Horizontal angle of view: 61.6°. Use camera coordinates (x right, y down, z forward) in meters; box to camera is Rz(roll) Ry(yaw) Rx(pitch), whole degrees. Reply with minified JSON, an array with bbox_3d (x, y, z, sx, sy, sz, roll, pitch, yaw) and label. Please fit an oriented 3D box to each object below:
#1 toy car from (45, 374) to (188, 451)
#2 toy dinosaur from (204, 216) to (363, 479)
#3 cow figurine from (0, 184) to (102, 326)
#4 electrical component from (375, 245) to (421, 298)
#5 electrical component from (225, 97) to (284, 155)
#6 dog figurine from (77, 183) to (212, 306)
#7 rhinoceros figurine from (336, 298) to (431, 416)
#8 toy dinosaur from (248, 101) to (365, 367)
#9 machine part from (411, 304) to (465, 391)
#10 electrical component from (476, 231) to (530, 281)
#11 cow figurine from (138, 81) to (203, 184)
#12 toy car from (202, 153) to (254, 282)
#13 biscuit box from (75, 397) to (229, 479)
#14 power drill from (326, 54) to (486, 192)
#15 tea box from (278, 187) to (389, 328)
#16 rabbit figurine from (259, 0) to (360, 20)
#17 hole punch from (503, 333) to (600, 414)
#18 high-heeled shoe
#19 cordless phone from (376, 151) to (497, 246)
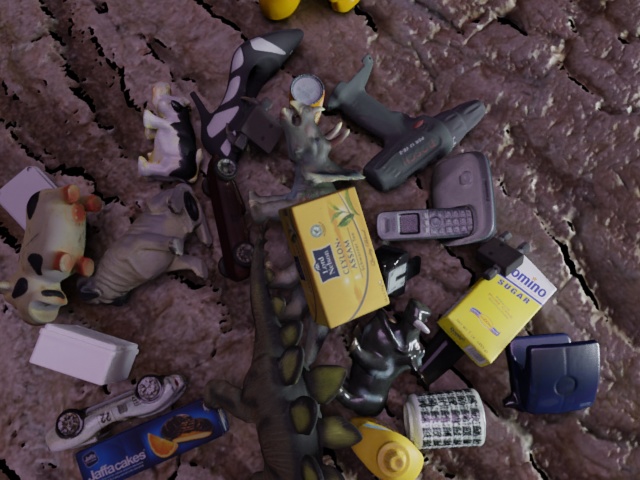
[{"bbox_3d":[-0.287,0.244,0.771,0.202,0.073,0.056,-22,75,-6],"label":"toy car"},{"bbox_3d":[-0.051,0.212,0.712,0.199,0.105,0.471,-20,84,39],"label":"toy dinosaur"},{"bbox_3d":[-0.389,0.023,0.758,0.127,0.085,0.195,0,80,21],"label":"cow figurine"},{"bbox_3d":[0.107,0.047,0.824,0.048,0.119,0.074,17,118,33],"label":"electrical component"},{"bbox_3d":[-0.101,-0.178,0.842,0.078,0.045,0.102,31,79,-32],"label":"electrical component"},{"bbox_3d":[-0.278,0.005,0.822,0.191,0.121,0.172,-15,44,12],"label":"dog figurine"},{"bbox_3d":[0.092,0.168,0.776,0.112,0.073,0.190,27,98,4],"label":"rhinoceros figurine"},{"bbox_3d":[0.000,0.002,0.819,0.192,0.131,0.404,-14,85,-4],"label":"toy dinosaur"},{"bbox_3d":[0.191,0.166,0.824,0.084,0.039,0.139,42,77,-1],"label":"machine part"},{"bbox_3d":[0.273,0.024,0.820,0.094,0.021,0.063,-35,48,-19],"label":"electrical component"},{"bbox_3d":[-0.236,-0.174,0.870,0.098,0.068,0.167,5,81,-7],"label":"cow figurine"},{"bbox_3d":[-0.138,-0.035,0.831,0.053,0.089,0.202,-7,75,-25],"label":"toy car"},{"bbox_3d":[-0.237,0.288,0.769,0.203,0.059,0.063,-22,79,-6],"label":"biscuit box"},{"bbox_3d":[0.130,-0.207,0.890,0.207,0.086,0.232,45,82,0],"label":"power drill"},{"bbox_3d":[0.018,0.022,0.733,0.098,0.068,0.169,-22,98,-20],"label":"tea box"},{"bbox_3d":[-0.028,-0.433,0.907,0.173,0.162,0.122,-26,91,10],"label":"rabbit figurine"},{"bbox_3d":[0.349,0.199,0.797,0.142,0.092,0.115,-5,81,-7],"label":"hole punch"},{"bbox_3d":[-0.099,-0.238,0.885,0.249,0.086,0.145,-35,84,-4],"label":"high-heeled shoe"},{"bbox_3d":[0.178,-0.061,0.853,0.184,0.088,0.146,-3,78,2],"label":"cordless phone"}]
